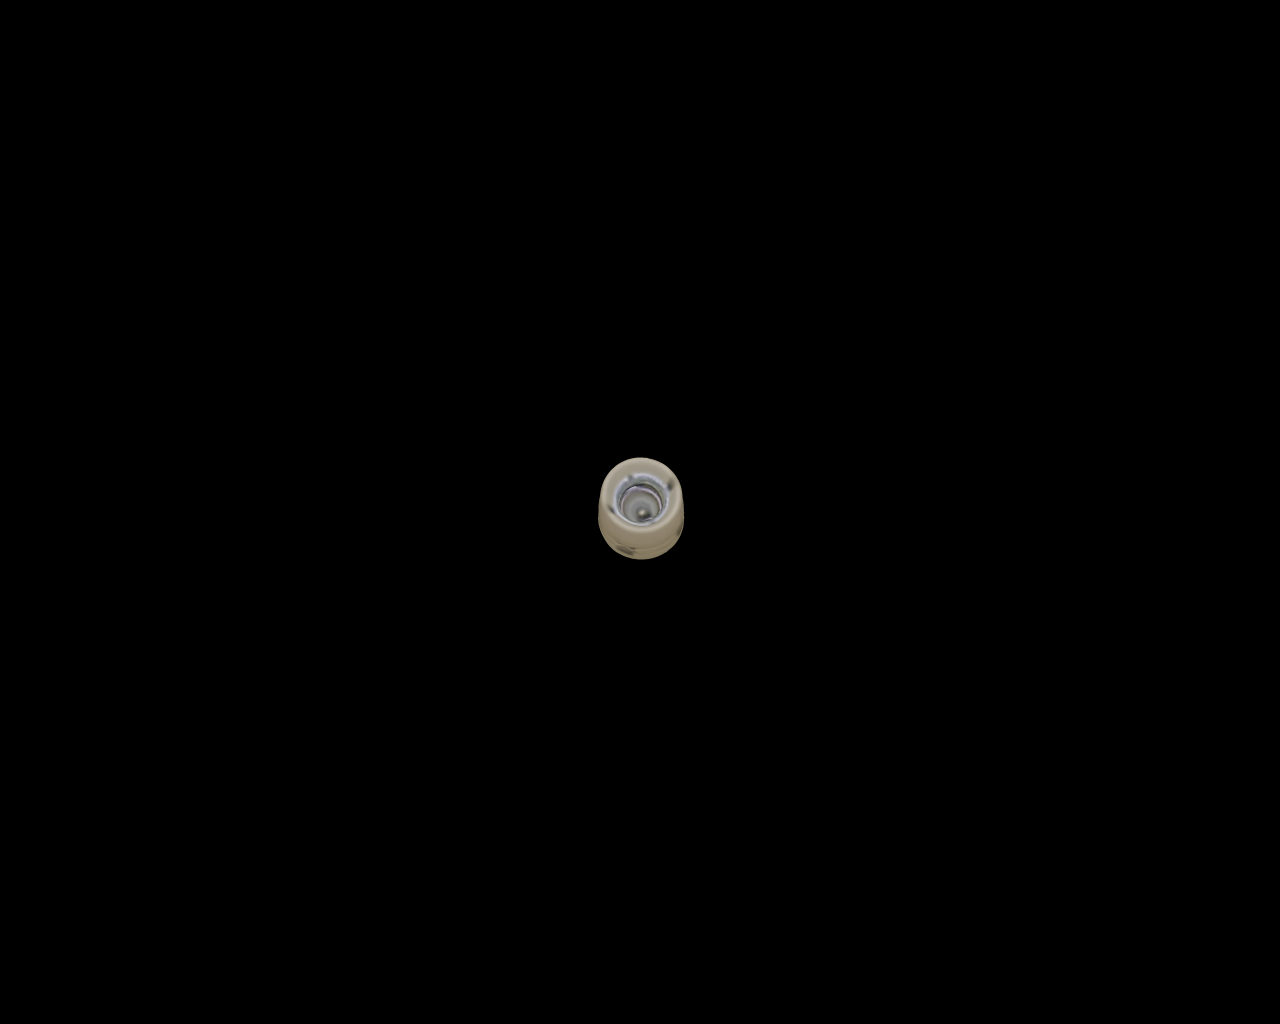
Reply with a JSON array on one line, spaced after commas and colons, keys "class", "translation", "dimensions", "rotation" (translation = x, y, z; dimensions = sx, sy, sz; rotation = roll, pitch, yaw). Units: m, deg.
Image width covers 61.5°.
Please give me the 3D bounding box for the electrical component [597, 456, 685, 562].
[{"class": "electrical component", "translation": [0.001, -0.003, 0.650], "dimensions": [0.055, 0.055, 0.047], "rotation": [0, -20, 0]}]
